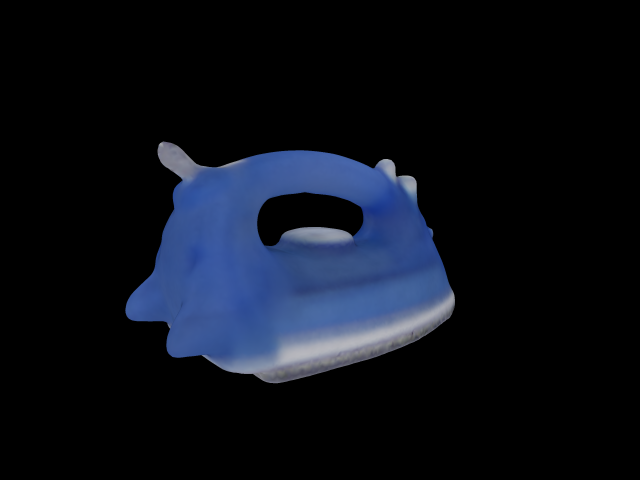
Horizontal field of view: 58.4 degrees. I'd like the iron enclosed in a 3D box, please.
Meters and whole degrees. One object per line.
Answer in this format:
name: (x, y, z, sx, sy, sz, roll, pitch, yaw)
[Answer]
iron: (0.004, 0.001, 0.400, 0.259, 0.141, 0.118, -8, 14, -34)
